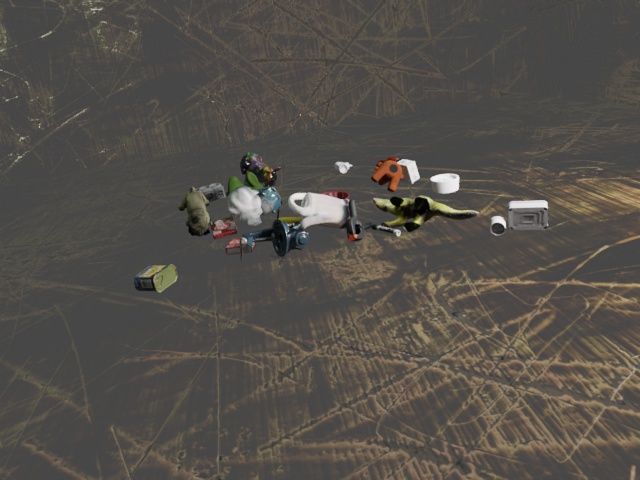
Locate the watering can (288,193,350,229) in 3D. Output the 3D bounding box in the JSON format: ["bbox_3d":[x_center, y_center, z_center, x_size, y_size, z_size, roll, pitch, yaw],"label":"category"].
[{"bbox_3d":[0.005,-0.088,1.743,0.224,0.102,0.353,10,21,-12],"label":"watering can"}]

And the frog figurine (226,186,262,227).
[{"bbox_3d":[-0.289,-0.123,1.979,0.137,0.163,0.120,-16,-36,5],"label":"frog figurine"}]

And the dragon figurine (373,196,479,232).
[{"bbox_3d":[0.357,-0.110,1.748,0.410,0.121,0.245,5,17,30],"label":"dragon figurine"}]
